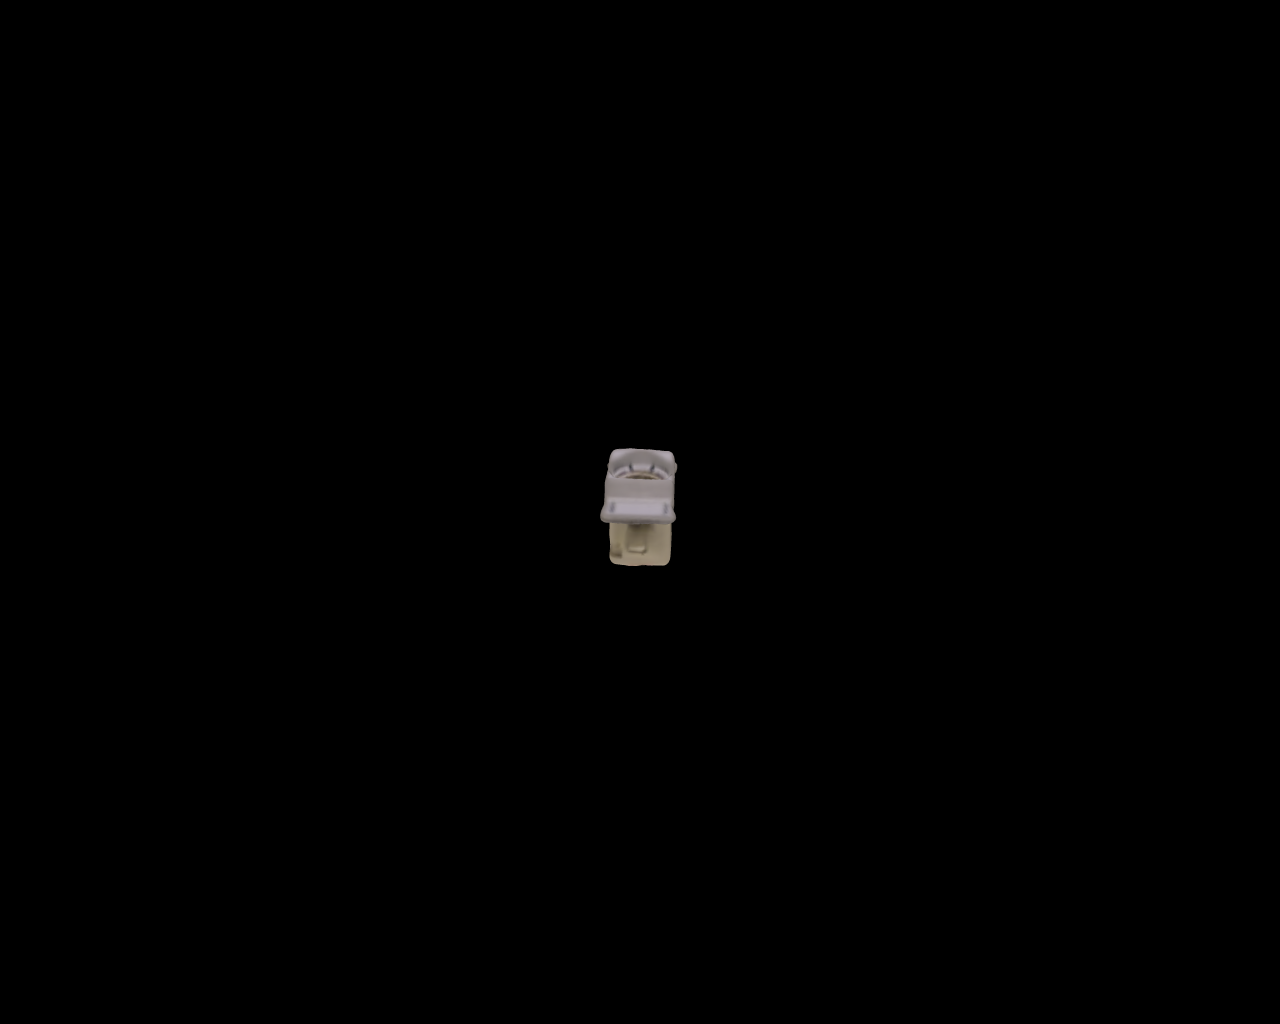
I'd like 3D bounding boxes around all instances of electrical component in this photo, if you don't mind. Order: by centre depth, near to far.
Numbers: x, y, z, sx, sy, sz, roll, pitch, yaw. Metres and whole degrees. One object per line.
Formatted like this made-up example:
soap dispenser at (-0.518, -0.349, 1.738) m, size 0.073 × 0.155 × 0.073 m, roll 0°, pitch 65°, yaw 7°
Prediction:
electrical component at (0.001, -0.003, 0.650) m, size 0.042 × 0.063 × 0.081 m, roll 2°, pitch 27°, yaw 3°
